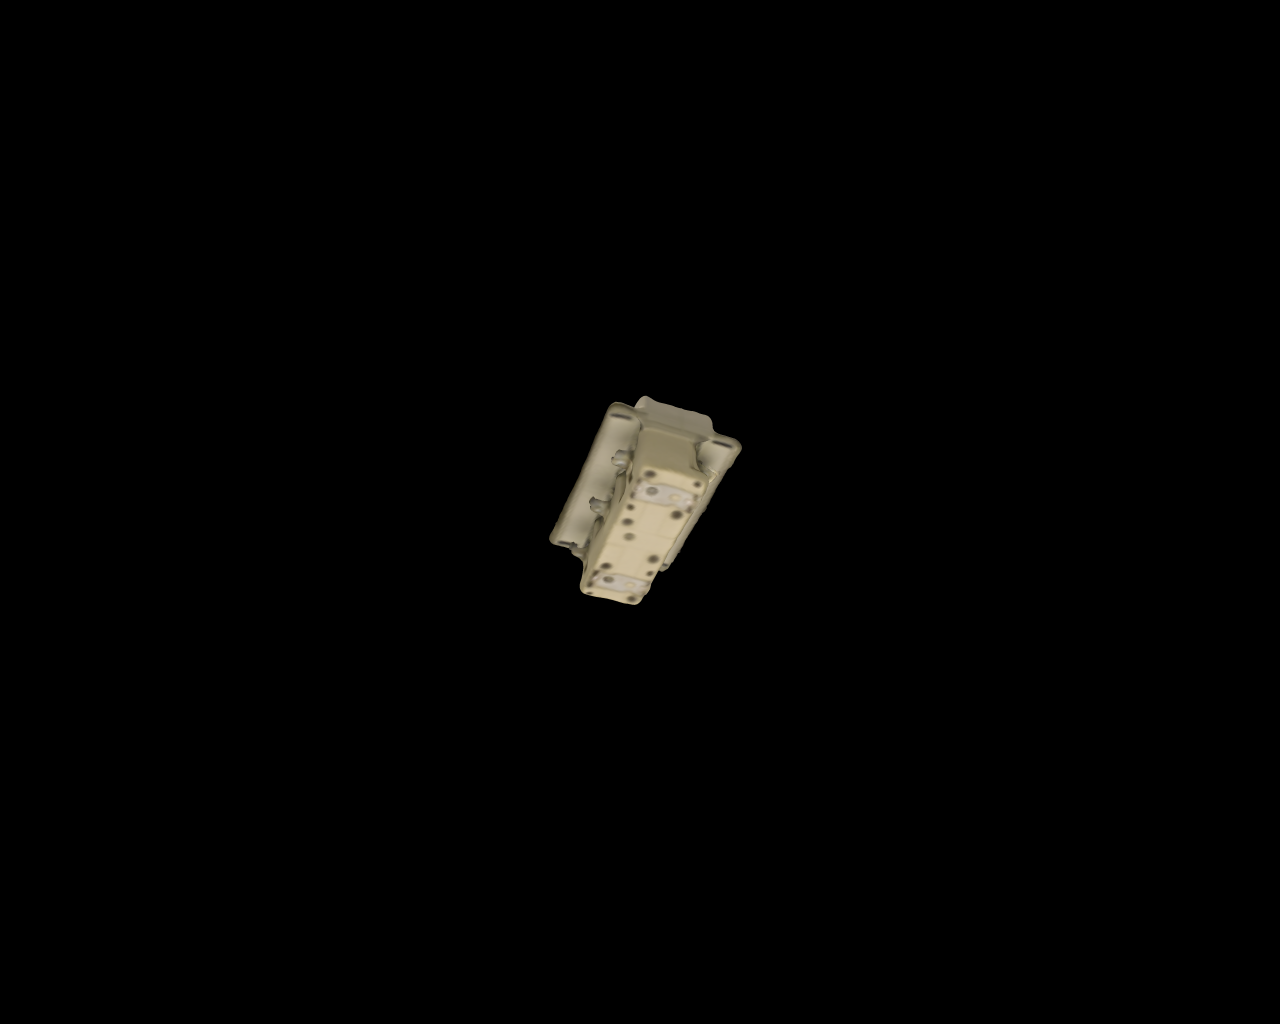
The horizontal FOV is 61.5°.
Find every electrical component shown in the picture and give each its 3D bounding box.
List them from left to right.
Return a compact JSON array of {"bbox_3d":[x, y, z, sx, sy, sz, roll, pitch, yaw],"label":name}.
[{"bbox_3d":[0.001,-0.003,0.650,0.079,0.063,0.121,15,-46,-15],"label":"electrical component"}]
